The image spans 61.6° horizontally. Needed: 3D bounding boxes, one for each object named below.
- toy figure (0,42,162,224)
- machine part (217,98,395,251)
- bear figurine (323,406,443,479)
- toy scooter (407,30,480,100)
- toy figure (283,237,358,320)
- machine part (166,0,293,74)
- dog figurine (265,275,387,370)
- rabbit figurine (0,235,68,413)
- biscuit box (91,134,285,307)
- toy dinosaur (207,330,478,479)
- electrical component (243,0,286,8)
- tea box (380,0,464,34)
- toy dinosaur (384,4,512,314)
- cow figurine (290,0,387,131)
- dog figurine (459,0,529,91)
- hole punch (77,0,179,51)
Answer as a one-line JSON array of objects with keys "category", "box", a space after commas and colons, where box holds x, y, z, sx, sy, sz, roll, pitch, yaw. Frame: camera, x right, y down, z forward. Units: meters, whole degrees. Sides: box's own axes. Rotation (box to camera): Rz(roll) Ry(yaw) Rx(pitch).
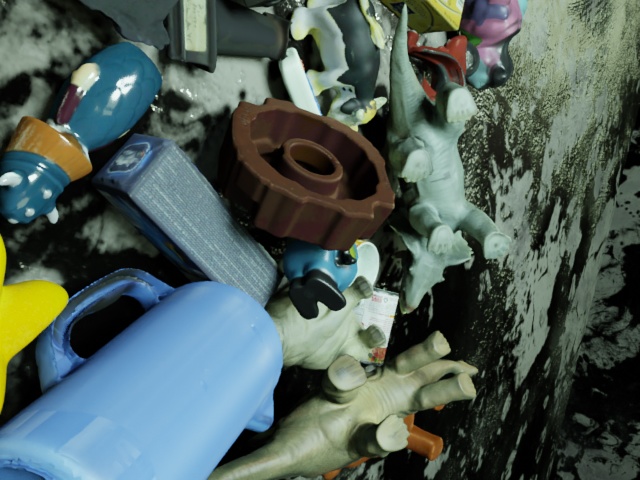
[{"category": "toy figure", "box": [-0.178, -0.077, 0.391, 0.154, 0.058, 0.064, -55, 131, -20]}, {"category": "machine part", "box": [-0.014, -0.065, 0.516, 0.179, 0.179, 0.056, -20, 149, -48]}, {"category": "bear figurine", "box": [0.091, 0.277, 0.785, 0.196, 0.132, 0.120, -1, 96, -58]}, {"category": "toy scooter", "box": [0.152, -0.218, 0.763, 0.135, 0.075, 0.183, 21, 90, -39]}, {"category": "toy figure", "box": [0.002, -0.003, 0.576, 0.180, 0.082, 0.089, -79, 164, -53]}, {"category": "machine part", "box": [-0.084, -0.195, 0.496, 0.139, 0.039, 0.084, -16, 105, -47]}, {"category": "dog figurine", "box": [-0.034, 0.125, 0.618, 0.190, 0.121, 0.172, -34, 123, -25]}, {"category": "rabbit figurine", "box": [-0.217, 0.069, 0.288, 0.162, 0.173, 0.121, -49, 131, -27]}, {"category": "biscuit box", "box": [-0.112, -0.005, 0.494, 0.063, 0.059, 0.202, -58, 139, -23]}, {"category": "toy dinosaur", "box": [0.017, 0.210, 0.609, 0.471, 0.198, 0.105, -6, 61, -37]}, {"category": "electrical component", "box": [-0.063, -0.248, 0.483, 0.102, 0.045, 0.078, -56, 132, -52]}, {"category": "tea box", "box": [0.127, -0.348, 0.698, 0.169, 0.068, 0.098, 13, 89, -52]}, {"category": "toy dinosaur", "box": [0.137, -0.093, 0.704, 0.131, 0.192, 0.404, -17, 112, -9]}, {"category": "cow figurine", "box": [0.035, -0.188, 0.602, 0.068, 0.098, 0.167, -50, 135, -40]}, {"category": "dog figurine", "box": [0.240, -0.341, 0.829, 0.108, 0.192, 0.219, -34, 160, -46]}, {"category": "hole punch", "box": [-0.148, -0.225, 0.380, 0.116, 0.092, 0.142, -46, 145, 9]}]
